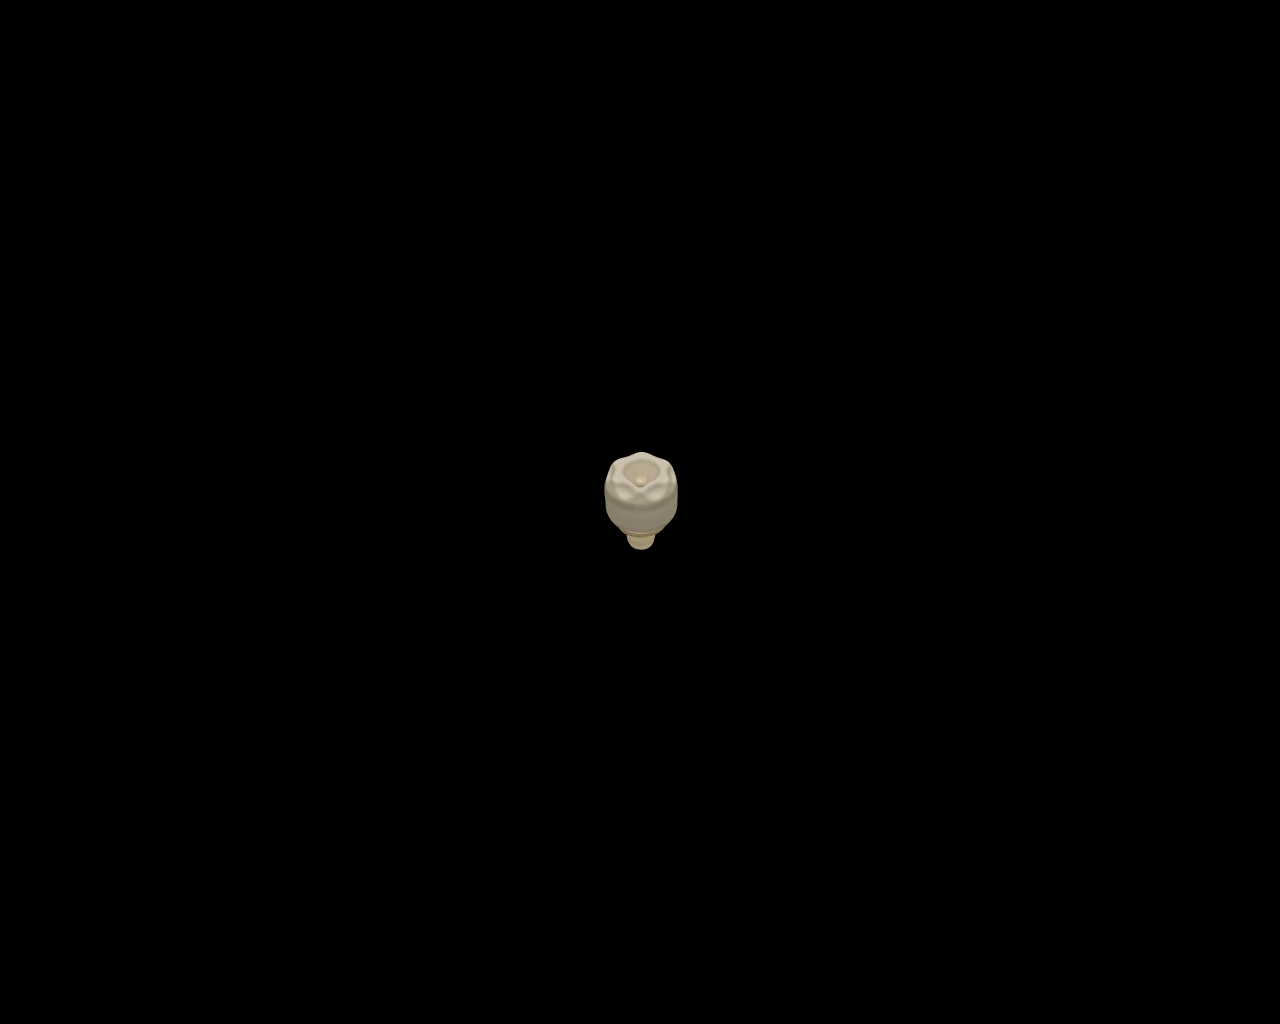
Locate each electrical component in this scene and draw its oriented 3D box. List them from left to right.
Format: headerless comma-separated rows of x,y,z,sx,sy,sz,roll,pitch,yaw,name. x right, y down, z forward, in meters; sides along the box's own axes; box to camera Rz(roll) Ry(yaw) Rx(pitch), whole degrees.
0.001,-0.003,0.650,0.043,0.062,0.043,0,42,0,electrical component
